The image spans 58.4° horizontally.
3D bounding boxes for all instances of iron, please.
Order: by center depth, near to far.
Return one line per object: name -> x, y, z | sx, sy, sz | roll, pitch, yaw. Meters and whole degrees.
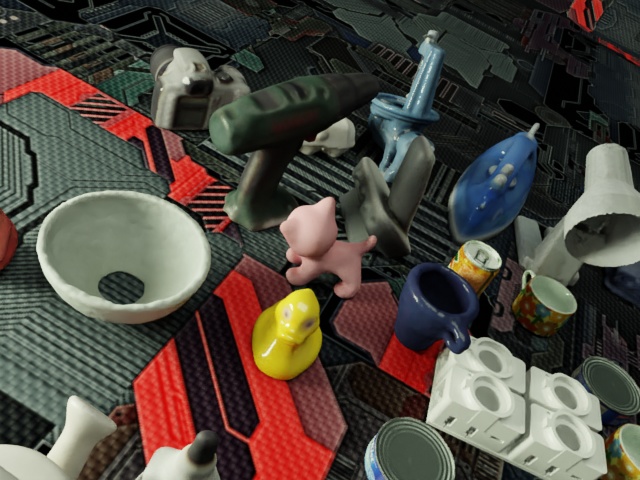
iron -> 0.296, -0.099, 0.939 | 0.118, 0.141, 0.259 | 34, 41, 10

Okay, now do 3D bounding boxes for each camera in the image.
camera -> -0.193, -0.246, 0.873 | 0.144, 0.100, 0.136 | -8, 50, -33

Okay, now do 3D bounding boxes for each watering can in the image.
watering can -> -0.199, 0.172, 0.349 | 0.101, 0.194, 0.173 | 17, 41, -10

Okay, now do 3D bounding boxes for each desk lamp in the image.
desk lamp -> 0.391, -0.027, 0.855 | 0.118, 0.213, 0.203 | 20, 40, -6

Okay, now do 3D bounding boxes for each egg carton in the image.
egg carton -> -0.019, -0.186, 0.924 | 0.151, 0.069, 0.107 | 0, 46, -27

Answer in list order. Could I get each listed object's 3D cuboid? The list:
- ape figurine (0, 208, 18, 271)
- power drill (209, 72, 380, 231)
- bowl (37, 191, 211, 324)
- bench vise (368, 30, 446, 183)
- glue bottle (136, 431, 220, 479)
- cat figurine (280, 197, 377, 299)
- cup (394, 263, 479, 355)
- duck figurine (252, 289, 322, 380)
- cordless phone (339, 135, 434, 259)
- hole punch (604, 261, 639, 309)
ape figurine -> -0.332, -0.011, 0.555 | 0.077, 0.092, 0.076 | 43, 43, 19
power drill -> -0.042, -0.116, 0.729 | 0.230, 0.208, 0.075 | -18, 56, -40
bowl -> -0.201, 0.028, 0.594 | 0.168, 0.074, 0.167 | 15, 41, -13
bench vise -> 0.163, -0.208, 0.925 | 0.122, 0.219, 0.207 | -7, 50, -33
glue bottle -> -0.098, 0.180, 0.409 | 0.078, 0.173, 0.037 | 24, 40, -2
cat figurine -> 0.006, 0.002, 0.697 | 0.128, 0.117, 0.067 | 13, 41, -14
cup -> 0.133, 0.099, 0.678 | 0.092, 0.095, 0.117 | 3, 45, -24
duck figurine -> -0.026, 0.087, 0.615 | 0.077, 0.086, 0.104 | 25, 40, -1
cordless phone -> 0.103, -0.080, 0.784 | 0.094, 0.185, 0.147 | 6, 44, -22
hole punch -> 0.538, 0.050, 0.944 | 0.108, 0.091, 0.101 | 30, 40, 5
